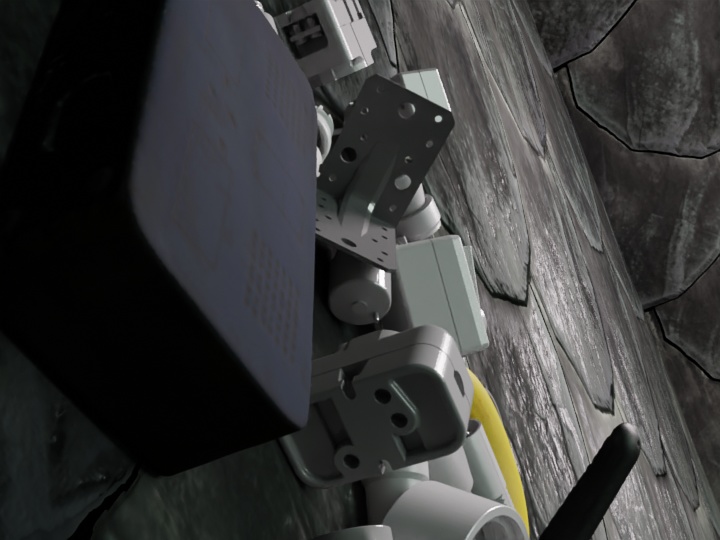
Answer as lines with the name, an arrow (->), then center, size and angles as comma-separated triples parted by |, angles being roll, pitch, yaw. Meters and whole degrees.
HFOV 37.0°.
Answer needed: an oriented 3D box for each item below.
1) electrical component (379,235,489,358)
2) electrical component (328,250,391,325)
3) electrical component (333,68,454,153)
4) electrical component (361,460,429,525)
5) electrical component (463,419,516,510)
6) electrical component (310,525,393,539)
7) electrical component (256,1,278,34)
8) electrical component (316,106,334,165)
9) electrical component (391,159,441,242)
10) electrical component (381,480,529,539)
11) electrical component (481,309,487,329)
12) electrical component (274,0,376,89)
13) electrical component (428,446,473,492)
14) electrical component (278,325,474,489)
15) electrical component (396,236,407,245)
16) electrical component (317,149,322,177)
electrical component -> 0.049, 0.030, 0.736 | 0.062, 0.061, 0.096 | 143, -66, -69
electrical component -> 0.000, 0.000, 0.698 | 0.040, 0.040, 0.078 | 57, 22, -37
electrical component -> 0.014, -0.112, 0.812 | 0.076, 0.083, 0.047 | -14, 84, -34
electrical component -> 0.021, 0.135, 0.628 | 0.040, 0.040, 0.046 | 44, 37, -54
electrical component -> 0.082, 0.153, 0.775 | 0.081, 0.043, 0.043 | 67, 18, -11
electrical component -> -0.006, 0.163, 0.512 | 0.079, 0.043, 0.077 | 34, 41, -60
electrical component -> -0.069, -0.148, 0.658 | 0.035, 0.035, 0.061 | 19, 51, -67
electrical component -> -0.037, -0.086, 0.683 | 0.046, 0.040, 0.040 | -72, 139, -70
electrical component -> 0.034, -0.053, 0.843 | 0.045, 0.045, 0.055 | -73, 141, -61
electrical component -> 0.055, 0.174, 0.584 | 0.108, 0.060, 0.108 | -10, 102, -54
electrical component -> 0.071, 0.045, 0.859 | 0.065, 0.044, 0.044 | 3, 69, -65
electrical component -> -0.025, -0.165, 0.775 | 0.055, 0.050, 0.089 | 67, 19, -11
electrical component -> 0.040, 0.103, 0.689 | 0.077, 0.043, 0.079 | 61, 29, -17
electrical component -> 0.009, 0.069, 0.567 | 0.053, 0.095, 0.059 | 65, 19, -16
electrical component -> 0.043, 0.005, 0.812 | 0.055, 0.048, 0.066 | -33, 103, -64
electrical component -> -0.044, -0.063, 0.637 | 0.046, 0.040, 0.040 | -31, 102, -76
